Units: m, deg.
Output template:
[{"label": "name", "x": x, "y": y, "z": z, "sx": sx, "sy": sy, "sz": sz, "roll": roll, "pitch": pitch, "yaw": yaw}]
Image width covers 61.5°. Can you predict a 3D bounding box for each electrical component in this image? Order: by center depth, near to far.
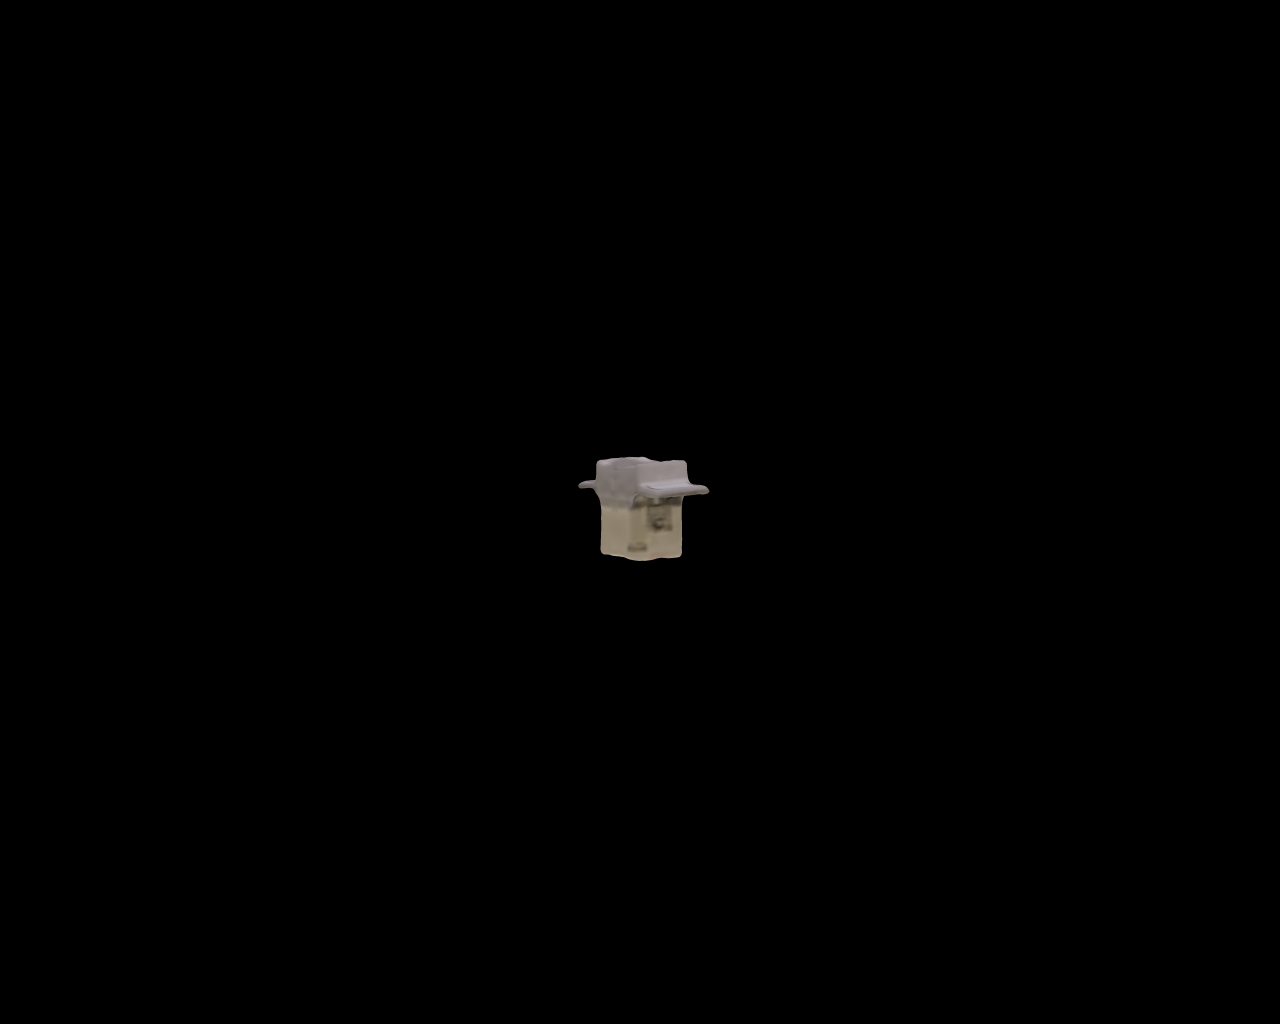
[{"label": "electrical component", "x": 0.001, "y": -0.003, "z": 0.650, "sx": 0.042, "sy": 0.063, "sz": 0.081, "roll": -5, "pitch": 9, "yaw": -35}]
